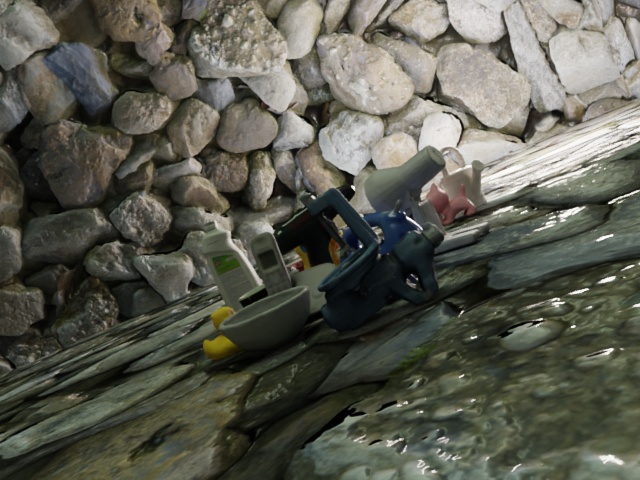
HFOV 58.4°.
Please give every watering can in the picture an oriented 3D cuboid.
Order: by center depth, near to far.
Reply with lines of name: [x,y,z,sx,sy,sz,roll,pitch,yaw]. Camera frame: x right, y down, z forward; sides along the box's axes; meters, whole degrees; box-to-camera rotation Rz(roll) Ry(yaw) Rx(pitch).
watering can: [0.402,-0.180,1.638,0.172,0.194,0.101,-20,5,39]

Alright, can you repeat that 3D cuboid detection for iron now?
iron: [0.104,0.013,1.155,0.119,0.141,0.257,-27,6,-42]

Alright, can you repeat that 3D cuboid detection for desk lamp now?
desk lamp: [0.216,-0.078,1.200,0.202,0.213,0.118,-20,5,38]

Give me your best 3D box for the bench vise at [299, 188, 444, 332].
bench vise: [0.070,0.007,0.868,0.207,0.220,0.121,-24,4,-12]

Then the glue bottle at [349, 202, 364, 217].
glue bottle: [0.106,-0.039,1.616,0.037,0.173,0.078,-19,6,43]

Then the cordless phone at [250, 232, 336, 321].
cordless phone: [-0.046,0.060,1.080,0.147,0.185,0.094,-23,4,7]

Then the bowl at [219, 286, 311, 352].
bowl: [-0.083,0.144,0.981,0.167,0.075,0.167,-23,4,2]

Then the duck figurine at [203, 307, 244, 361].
duck figurine: [-0.177,0.171,1.081,0.105,0.086,0.077,-25,4,-21]

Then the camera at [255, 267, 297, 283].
camera: [-0.128,0.113,1.469,0.136,0.101,0.143,-22,4,19]

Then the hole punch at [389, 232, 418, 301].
hole punch: [0.129,0.044,0.967,0.101,0.091,0.109,-23,4,8]

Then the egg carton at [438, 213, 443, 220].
egg carton: [0.276,-0.057,1.631,0.107,0.069,0.150,-27,5,-42]

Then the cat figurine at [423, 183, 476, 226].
cat figurine: [0.339,-0.104,1.537,0.127,0.118,0.067,-23,4,4]

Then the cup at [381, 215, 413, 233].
cup: [0.202,-0.017,1.343,0.091,0.095,0.118,-20,5,36]

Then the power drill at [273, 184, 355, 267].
power drill: [0.012,0.005,1.316,0.230,0.208,0.075,-24,4,-13]
